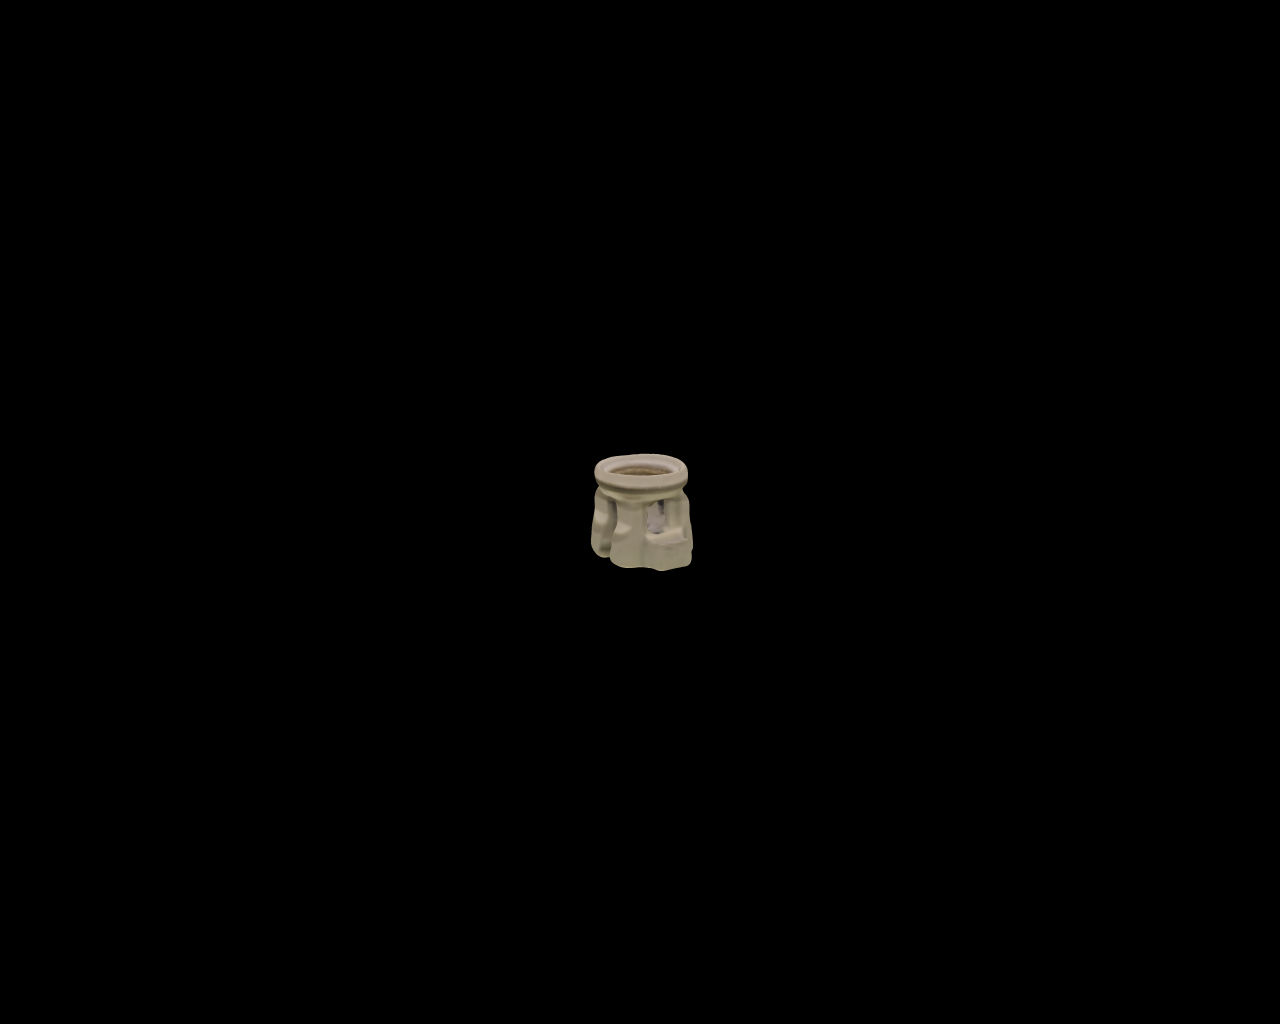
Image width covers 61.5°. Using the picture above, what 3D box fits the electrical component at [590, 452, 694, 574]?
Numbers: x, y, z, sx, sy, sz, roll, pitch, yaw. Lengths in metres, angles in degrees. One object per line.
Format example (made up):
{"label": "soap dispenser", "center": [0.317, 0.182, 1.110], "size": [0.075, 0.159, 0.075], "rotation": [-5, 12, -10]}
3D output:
{"label": "electrical component", "center": [0.001, -0.003, 0.650], "size": [0.058, 0.056, 0.078], "rotation": [-11, 21, -30]}
